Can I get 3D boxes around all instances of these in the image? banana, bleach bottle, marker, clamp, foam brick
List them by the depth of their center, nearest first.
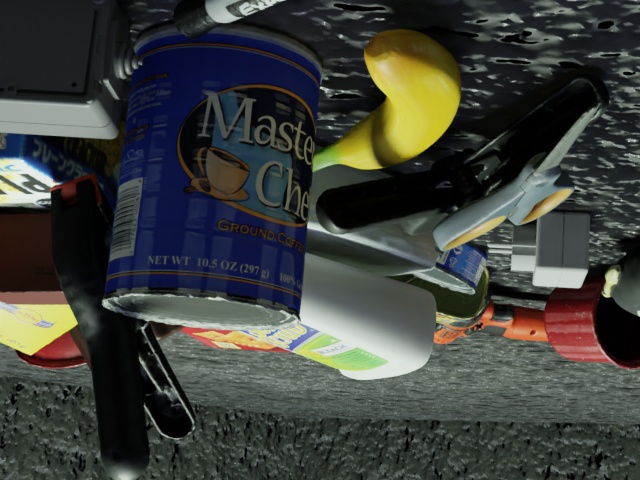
[{"bbox_3d":[-0.025,-0.111,0.468,0.020,0.020,0.121,16,163,-41],"label":"marker"},{"bbox_3d":[0.040,-0.067,0.559,0.069,0.037,0.198,-23,172,-13],"label":"banana"},{"bbox_3d":[-0.115,0.050,0.592,0.039,0.171,0.120,-21,-172,2],"label":"clamp"},{"bbox_3d":[0.095,-0.039,0.642,0.165,0.036,0.209,-25,170,12],"label":"clamp"},{"bbox_3d":[-0.179,0.013,0.684,0.078,0.053,0.051,0,168,21],"label":"foam brick"},{"bbox_3d":[-0.043,0.033,0.724,0.250,0.068,0.103,21,158,-32],"label":"bleach bottle"}]

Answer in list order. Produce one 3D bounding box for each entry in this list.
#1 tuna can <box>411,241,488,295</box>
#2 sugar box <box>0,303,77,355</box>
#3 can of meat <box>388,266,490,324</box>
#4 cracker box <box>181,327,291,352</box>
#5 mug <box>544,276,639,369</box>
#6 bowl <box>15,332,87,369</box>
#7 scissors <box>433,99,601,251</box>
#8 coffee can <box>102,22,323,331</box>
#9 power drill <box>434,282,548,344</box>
[{"bbox_3d":[0.092,0.012,0.869,0.086,0.034,0.086,23,173,3],"label":"tuna can"},{"bbox_3d":[-0.193,0.018,0.825,0.176,0.048,0.093,-31,143,18],"label":"sugar box"},{"bbox_3d":[0.095,0.041,0.982,0.102,0.057,0.084,15,169,-2],"label":"can of meat"},{"bbox_3d":[-0.077,0.071,1.155,0.164,0.072,0.213,1,166,12],"label":"cracker box"},{"bbox_3d":[0.278,0.071,1.024,0.117,0.093,0.082,-29,-172,-26],"label":"mug"},{"bbox_3d":[-0.253,0.066,1.128,0.162,0.055,0.162,-11,-152,6],"label":"bowl"},{"bbox_3d":[0.101,-0.027,0.572,0.096,0.016,0.201,-25,168,7],"label":"scissors"},{"bbox_3d":[-0.055,-0.030,0.560,0.103,0.140,0.103,5,167,1],"label":"coffee can"},{"bbox_3d":[0.209,0.077,1.118,0.187,0.057,0.184,7,164,-4],"label":"power drill"}]
